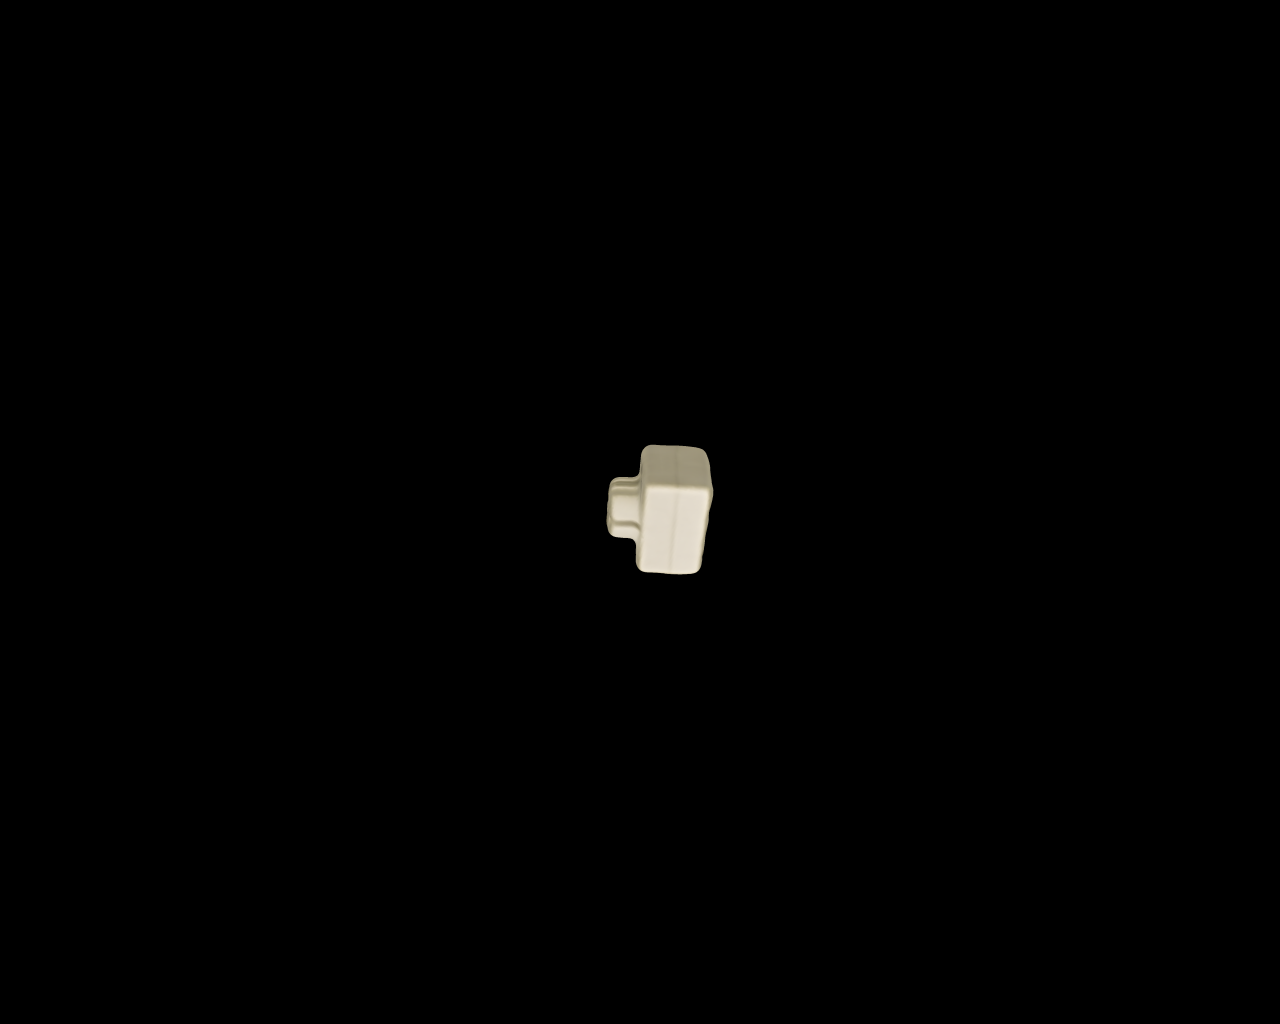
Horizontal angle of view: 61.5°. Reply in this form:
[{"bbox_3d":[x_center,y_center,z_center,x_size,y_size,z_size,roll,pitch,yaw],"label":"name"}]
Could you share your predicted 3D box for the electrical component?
[{"bbox_3d":[0.001,-0.003,0.650,0.077,0.065,0.047,3,36,-2],"label":"electrical component"}]
